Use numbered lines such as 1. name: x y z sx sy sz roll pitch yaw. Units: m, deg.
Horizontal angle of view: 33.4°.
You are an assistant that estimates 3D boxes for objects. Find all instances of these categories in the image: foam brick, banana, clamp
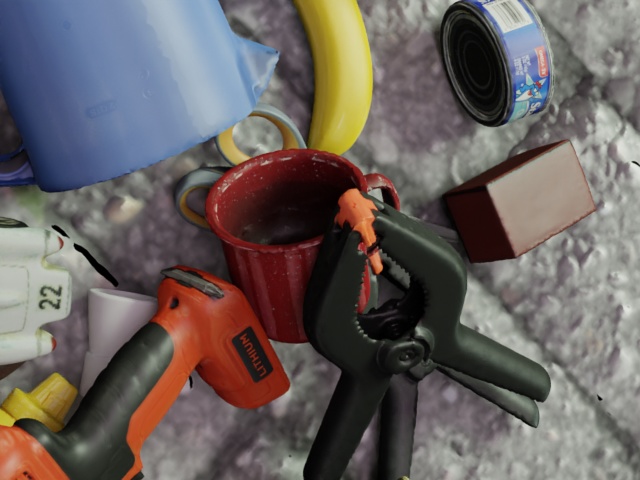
1. foam brick: 0.131 -0.025 0.701 0.078 0.053 0.051 -28 97 -25
2. banana: -0.006 -0.136 0.670 0.069 0.037 0.198 -13 93 -18
3. clamp: 0.036 0.062 0.605 0.164 0.036 0.210 -29 131 0
4. clamp: 0.056 0.085 0.688 0.120 0.039 0.171 -37 99 -17

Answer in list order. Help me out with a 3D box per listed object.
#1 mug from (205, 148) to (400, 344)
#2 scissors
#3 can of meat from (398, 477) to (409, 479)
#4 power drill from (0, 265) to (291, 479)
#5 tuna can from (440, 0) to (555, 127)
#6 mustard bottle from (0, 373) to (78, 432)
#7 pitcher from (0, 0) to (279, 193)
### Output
1. mug: -0.004 0.001 0.627 0.117 0.093 0.081 -27 133 -20
2. scissors: 0.010 -0.038 0.667 0.201 0.016 0.096 0 120 -18
3. can of meat: 0.009 0.192 0.641 0.083 0.057 0.102 0 132 -16
4. power drill: -0.098 0.121 0.595 0.187 0.057 0.184 -49 138 -28
5. tuna can: 0.112 -0.116 0.684 0.033 0.086 0.086 -21 96 -16
6. mustard bottle: -0.203 0.153 0.588 0.096 0.058 0.191 44 76 -23
7. pitcher: -0.142 -0.151 0.556 0.149 0.145 0.243 -39 114 -44
